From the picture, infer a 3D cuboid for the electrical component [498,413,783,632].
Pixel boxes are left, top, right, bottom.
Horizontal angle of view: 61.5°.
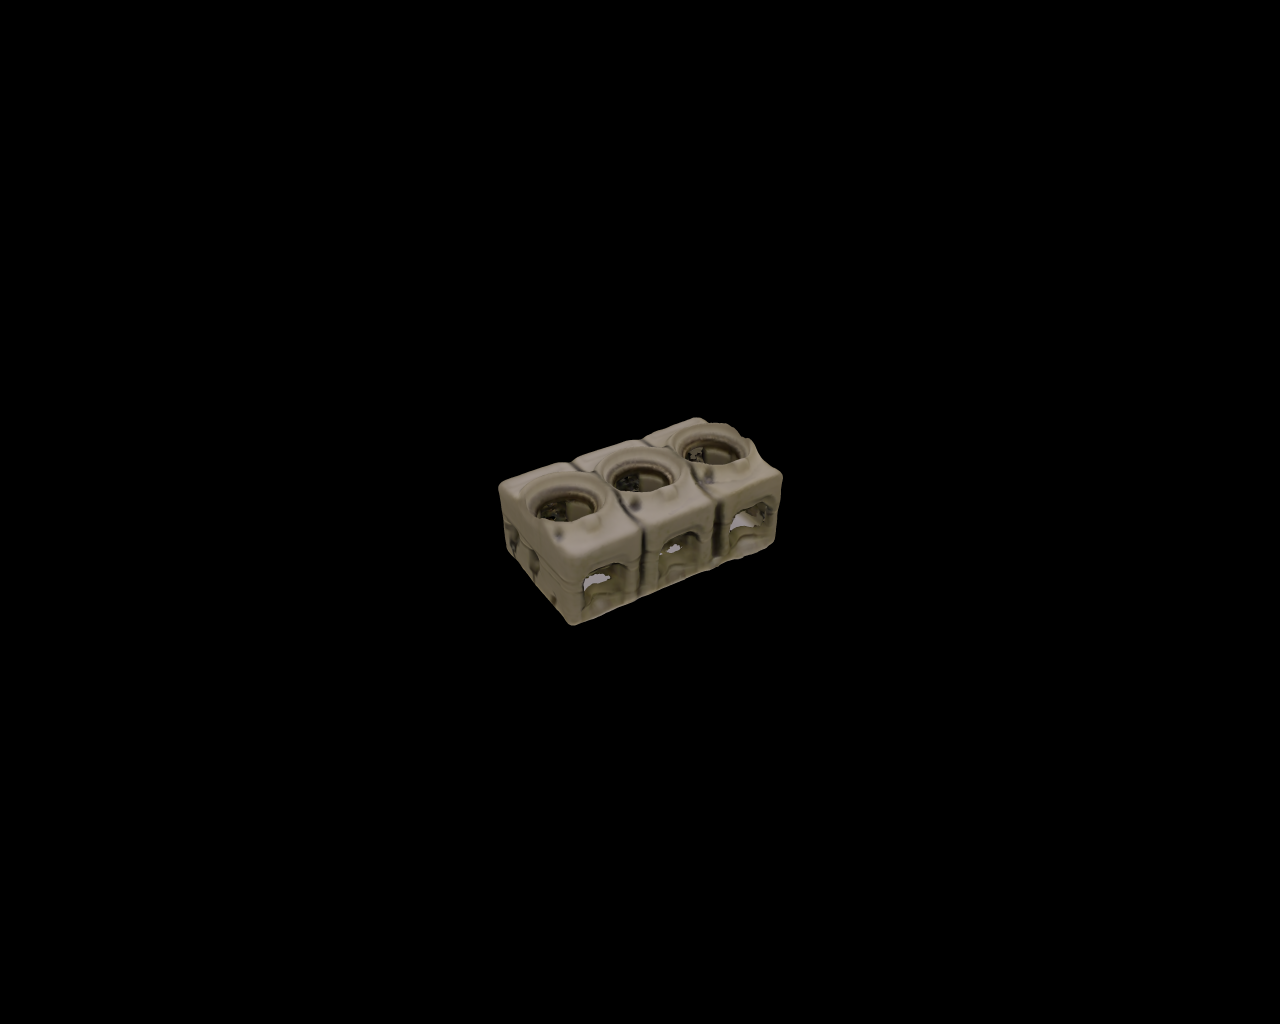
[{"bbox_3d":[0.001,-0.003,0.650,0.150,0.061,0.089,-21,41,-26],"label":"electrical component"}]
